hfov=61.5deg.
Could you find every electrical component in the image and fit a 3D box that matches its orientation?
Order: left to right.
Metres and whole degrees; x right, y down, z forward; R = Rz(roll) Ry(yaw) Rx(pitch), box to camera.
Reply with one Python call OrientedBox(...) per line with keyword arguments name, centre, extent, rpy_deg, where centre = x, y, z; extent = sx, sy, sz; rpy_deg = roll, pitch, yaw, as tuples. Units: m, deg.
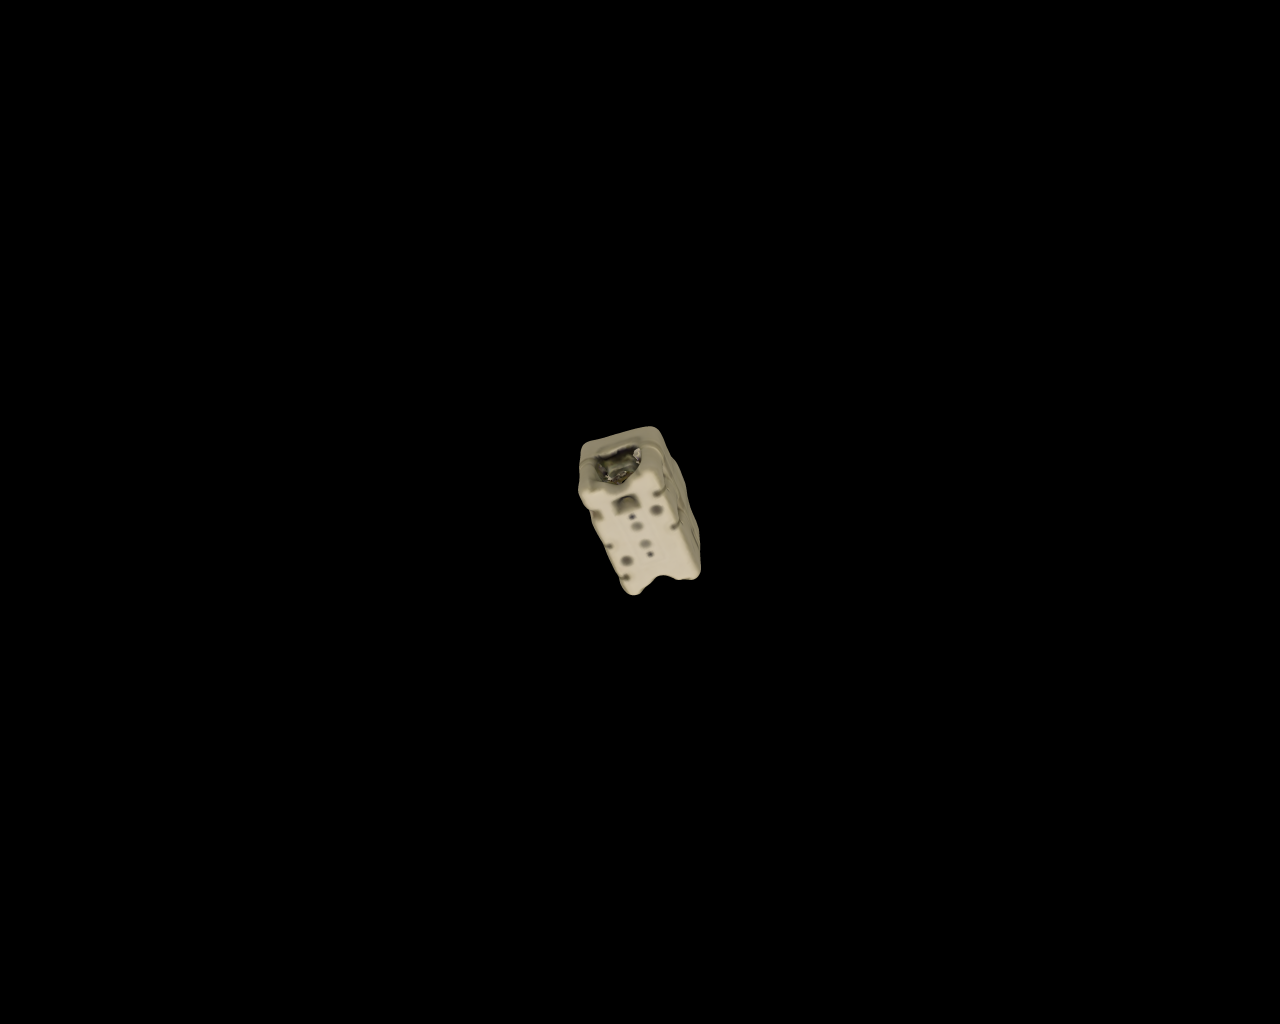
OrientedBox(name="electrical component", centre=(0.001, -0.003, 0.650), extent=(0.050, 0.089, 0.056), rpy_deg=(-15, 36, 11))
